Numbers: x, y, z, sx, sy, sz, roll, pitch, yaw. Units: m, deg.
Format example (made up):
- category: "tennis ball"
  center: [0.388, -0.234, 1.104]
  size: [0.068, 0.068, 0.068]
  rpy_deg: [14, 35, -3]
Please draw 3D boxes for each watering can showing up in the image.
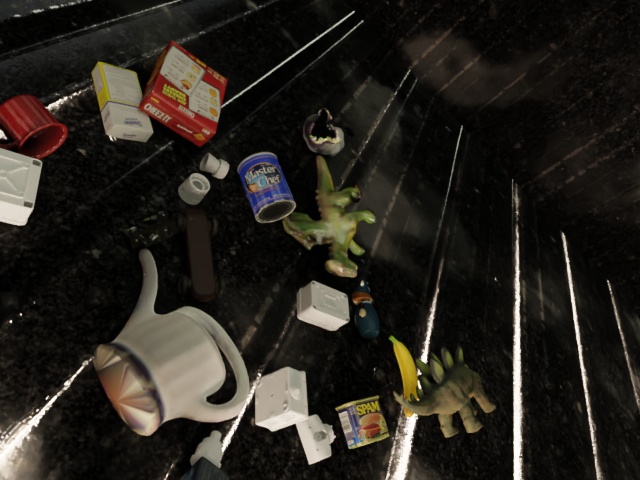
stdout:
- category: "watering can"
  center: [-0.266, 0.166, 0.845]
  size: [0.351, 0.102, 0.227]
  rpy_deg: [46, 34, 16]

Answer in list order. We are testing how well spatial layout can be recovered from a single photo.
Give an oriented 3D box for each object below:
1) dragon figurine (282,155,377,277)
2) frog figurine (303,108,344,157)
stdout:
- category: "dragon figurine"
  center: [0.004, -0.068, 1.350]
  size: [0.244, 0.120, 0.417]
  rpy_deg: [-6, 54, -40]
- category: "frog figurine"
  center: [0.013, -0.319, 1.597]
  size: [0.138, 0.123, 0.158]
  rpy_deg: [46, -1, 8]
